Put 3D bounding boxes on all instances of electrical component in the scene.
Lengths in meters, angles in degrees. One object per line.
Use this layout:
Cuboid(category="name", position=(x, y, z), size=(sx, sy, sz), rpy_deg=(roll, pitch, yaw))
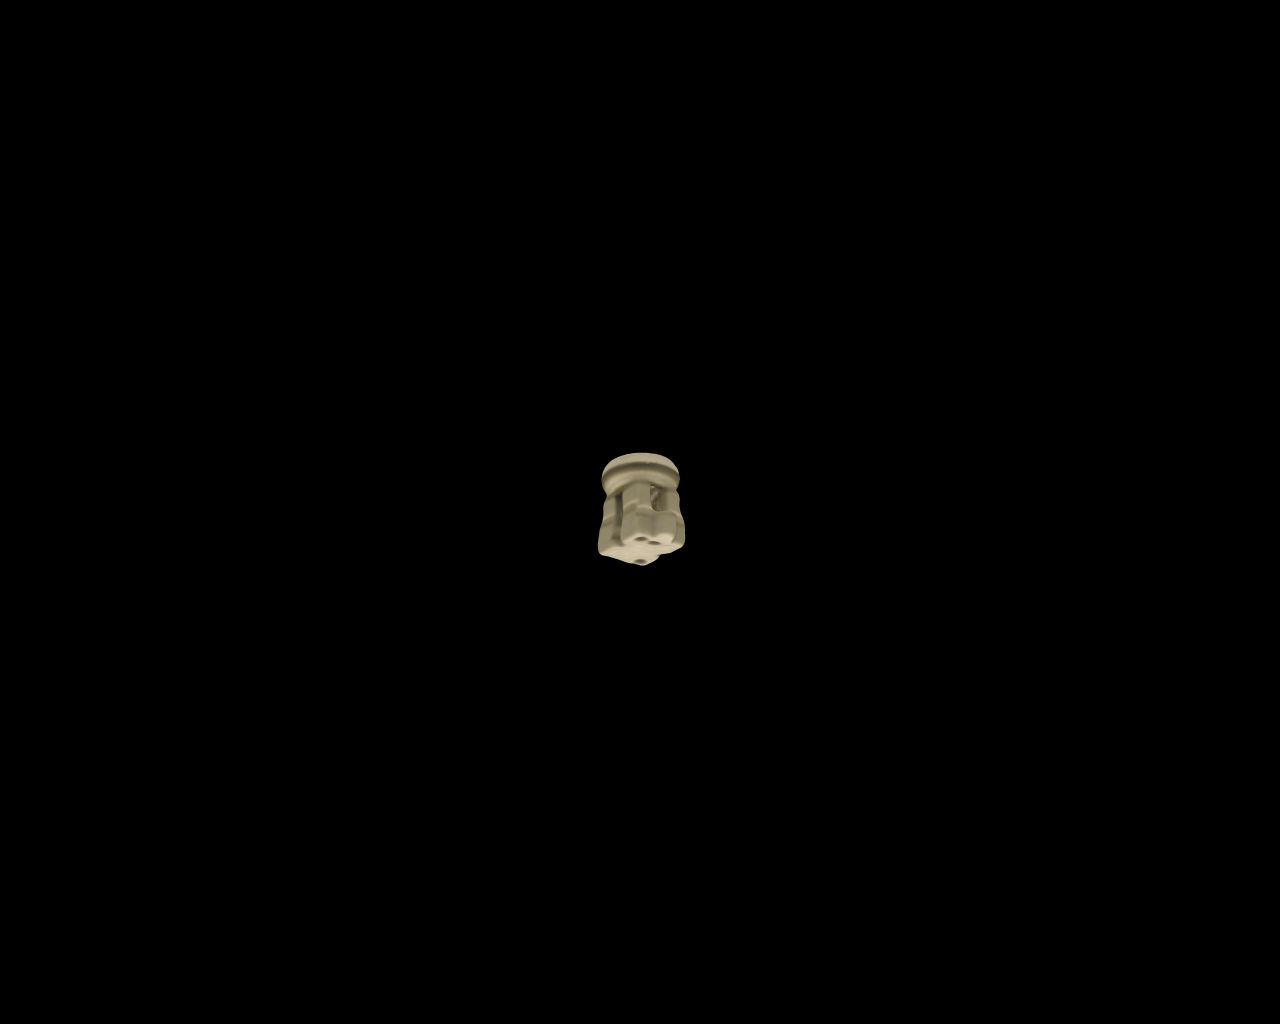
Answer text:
Cuboid(category="electrical component", position=(0.001, -0.003, 0.650), size=(0.048, 0.055, 0.066), rpy_deg=(17, -29, -32))
